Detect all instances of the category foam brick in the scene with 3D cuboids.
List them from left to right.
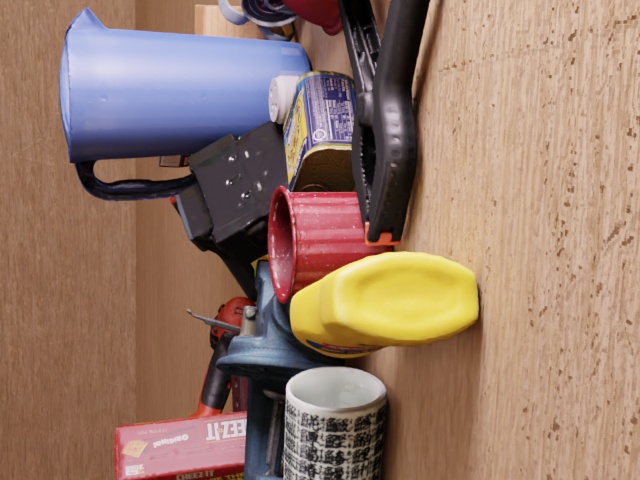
[{"bbox_3d":[-0.072,0.164,1.224,0.053,0.051,0.078,141,126,-71],"label":"foam brick"}]

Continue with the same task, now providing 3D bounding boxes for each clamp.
[{"bbox_3d":[-0.119,-0.012,1.275,0.171,0.039,0.120,53,-170,-35],"label":"clamp"},{"bbox_3d":[0.044,-0.103,0.790,0.165,0.036,0.210,-140,50,-71],"label":"clamp"}]

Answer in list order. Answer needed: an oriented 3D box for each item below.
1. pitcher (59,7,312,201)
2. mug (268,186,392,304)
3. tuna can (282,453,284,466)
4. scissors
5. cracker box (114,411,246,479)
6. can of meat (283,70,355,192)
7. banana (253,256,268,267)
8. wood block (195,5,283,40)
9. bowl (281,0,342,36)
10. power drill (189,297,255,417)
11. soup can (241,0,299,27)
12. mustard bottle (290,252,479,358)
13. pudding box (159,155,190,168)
[{"bbox_3d":[-0.135,-0.134,1.063,0.149,0.242,0.145,111,153,-56],"label":"pitcher"},{"bbox_3d":[0.004,-0.001,0.859,0.117,0.081,0.093,-125,36,-64],"label":"mug"},{"bbox_3d":[-0.023,0.183,1.074,0.086,0.033,0.086,179,90,-76],"label":"tuna can"},{"bbox_3d":[-0.052,-0.267,1.156,0.016,0.096,0.201,-46,9,34],"label":"scissors"},{"bbox_3d":[-0.133,0.267,1.186,0.214,0.164,0.072,93,168,-56],"label":"cracker box"},{"bbox_3d":[0.002,-0.082,0.913,0.102,0.057,0.084,113,154,-56],"label":"can of meat"},{"bbox_3d":[-0.045,0.017,1.151,0.198,0.037,0.069,-171,63,-76],"label":"banana"},{"bbox_3d":[-0.096,-0.161,1.217,0.091,0.090,0.206,-136,47,-71],"label":"wood block"},{"bbox_3d":[-0.011,-0.265,0.953,0.162,0.055,0.162,179,90,-76],"label":"bowl"},{"bbox_3d":[-0.130,0.174,1.338,0.185,0.057,0.187,121,164,-69],"label":"power drill"},{"bbox_3d":[-0.052,-0.276,1.082,0.069,0.068,0.102,108,157,-52],"label":"soup can"},{"bbox_3d":[0.031,0.050,0.734,0.192,0.096,0.058,148,119,-73],"label":"mustard bottle"},{"bbox_3d":[-0.164,-0.152,1.223,0.090,0.039,0.113,115,152,-61],"label":"pudding box"}]
